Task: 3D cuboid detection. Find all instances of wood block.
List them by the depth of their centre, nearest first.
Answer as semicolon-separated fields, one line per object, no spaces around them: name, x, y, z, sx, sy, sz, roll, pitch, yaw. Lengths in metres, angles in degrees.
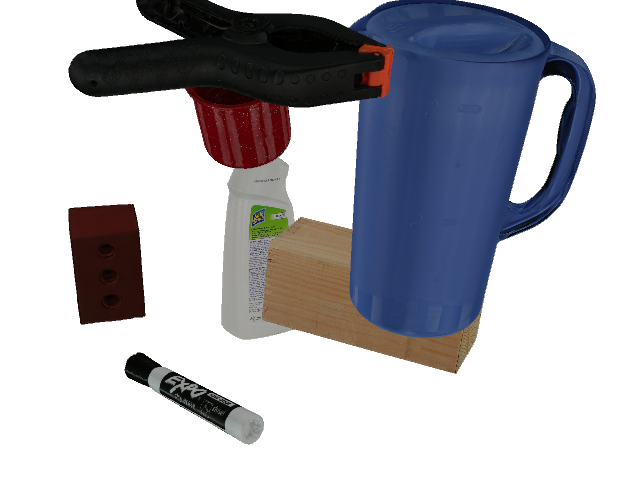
wood block;0.055;0.052;1.077;0.206;0.091;0.090;14;24;17

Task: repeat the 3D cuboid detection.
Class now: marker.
marker;-0.083;0.097;0.672;0.121;0.020;0.020;19;13;41

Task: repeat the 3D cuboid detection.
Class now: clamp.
clamp;-0.049;-0.101;0.589;0.171;0.039;0.120;13;43;15

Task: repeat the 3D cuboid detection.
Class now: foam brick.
foam brick;-0.167;0.017;0.837;0.053;0.078;0.051;-6;28;-11

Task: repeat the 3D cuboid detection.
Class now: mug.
mug;-0.062;-0.126;0.963;0.093;0.081;0.117;29;57;28

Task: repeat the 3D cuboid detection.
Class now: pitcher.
pitcher;0.097;-0.050;0.807;0.144;0.243;0.149;-20;38;-36

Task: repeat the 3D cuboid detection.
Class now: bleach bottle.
bleach bottle;-0.069;-0.007;1.313;0.102;0.251;0.068;-11;25;-35
